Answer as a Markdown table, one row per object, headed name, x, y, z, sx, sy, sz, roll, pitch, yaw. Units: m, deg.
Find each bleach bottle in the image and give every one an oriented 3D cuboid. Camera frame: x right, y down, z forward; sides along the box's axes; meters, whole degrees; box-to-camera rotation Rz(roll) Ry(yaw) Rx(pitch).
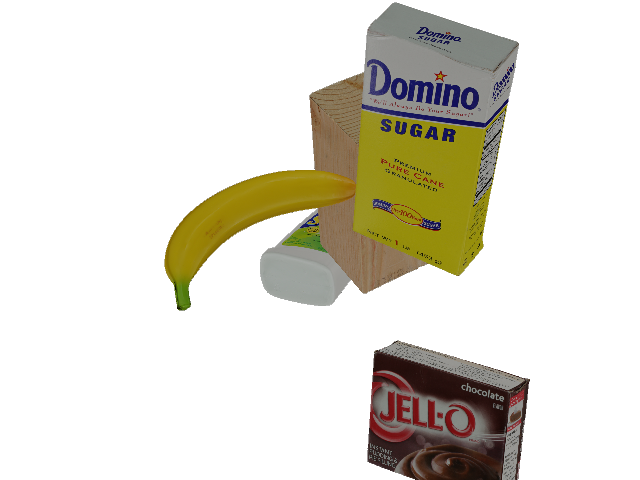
| name | x | y | z | sx | sy | sz | roll | pitch | yaw |
| --- | --- | --- | --- | --- | --- | --- | --- | --- | --- |
| bleach bottle | 0.024 | -0.014 | 1.344 | 0.103 | 0.068 | 0.250 | 11 | 35 | 22 |

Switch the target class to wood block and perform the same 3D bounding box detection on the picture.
| name | x | y | z | sx | sy | sz | roll | pitch | yaw |
| --- | --- | --- | --- | --- | --- | --- | --- | --- | --- |
| wood block | 0.054 | -0.058 | 1.069 | 0.090 | 0.206 | 0.091 | -25 | 49 | -19 |

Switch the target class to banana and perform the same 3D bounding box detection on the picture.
| name | x | y | z | sx | sy | sz | roll | pitch | yaw |
| --- | --- | --- | --- | --- | --- | --- | --- | --- | --- |
| banana | -0.061 | -0.017 | 0.897 | 0.197 | 0.069 | 0.037 | -35 | -7 | -25 |

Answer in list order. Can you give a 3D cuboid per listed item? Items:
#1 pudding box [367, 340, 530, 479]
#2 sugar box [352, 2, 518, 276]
| name | x | y | z | sx | sy | sz | roll | pitch | yaw |
| --- | --- | --- | --- | --- | --- | --- | --- | --- | --- |
| pudding box | 0.090 | 0.130 | 0.771 | 0.114 | 0.090 | 0.039 | 12 | 19 | 31 |
| sugar box | 0.074 | -0.065 | 0.731 | 0.093 | 0.176 | 0.048 | 23 | 48 | 22 |
